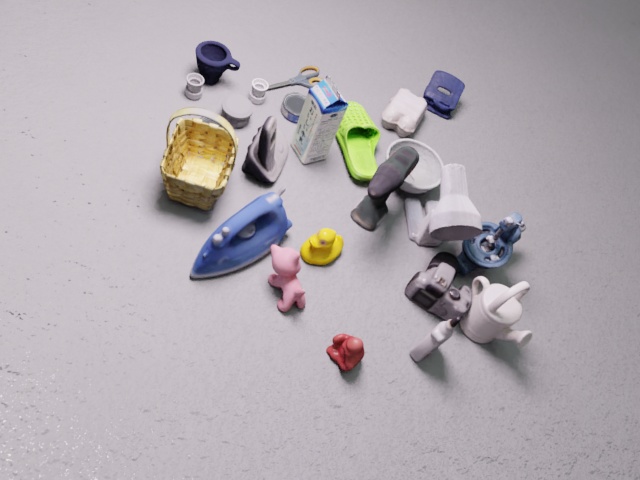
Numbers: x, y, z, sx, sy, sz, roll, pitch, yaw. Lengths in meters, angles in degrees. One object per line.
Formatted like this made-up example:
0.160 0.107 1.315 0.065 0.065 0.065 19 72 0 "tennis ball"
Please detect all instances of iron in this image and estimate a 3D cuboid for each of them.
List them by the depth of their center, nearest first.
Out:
-0.168 -0.020 1.223 0.118 0.141 0.259 44 55 11 "iron"

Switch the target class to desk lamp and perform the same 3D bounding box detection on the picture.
0.292 -0.068 1.369 0.118 0.213 0.203 6 57 -15 "desk lamp"

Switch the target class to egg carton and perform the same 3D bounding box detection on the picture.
0.240 -0.365 1.630 0.107 0.069 0.150 30 54 1 "egg carton"

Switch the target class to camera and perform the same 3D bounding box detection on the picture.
0.292 0.097 1.333 0.143 0.100 0.137 33 54 3 "camera"

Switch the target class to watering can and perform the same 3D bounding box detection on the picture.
0.405 0.155 1.277 0.172 0.194 0.101 42 55 10 "watering can"

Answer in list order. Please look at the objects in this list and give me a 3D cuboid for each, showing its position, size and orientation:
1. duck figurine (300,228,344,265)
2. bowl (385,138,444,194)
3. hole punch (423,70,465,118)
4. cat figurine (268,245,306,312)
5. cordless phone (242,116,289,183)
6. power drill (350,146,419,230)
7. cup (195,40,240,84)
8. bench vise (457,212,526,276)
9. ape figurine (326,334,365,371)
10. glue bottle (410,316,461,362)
0.012 0.005 1.304 0.105 0.086 0.077 -16 65 -27 "duck figurine"
0.240 -0.182 1.509 0.168 0.074 0.167 9 56 -14 "bowl"
0.366 -0.434 1.705 0.108 0.091 0.101 26 54 -2 "hole punch"
-0.064 0.072 1.214 0.067 0.117 0.127 -14 64 -26 "cat figurine"
-0.114 -0.240 1.355 0.094 0.185 0.147 20 54 -5 "cordless phone"
0.149 -0.118 1.354 0.075 0.208 0.230 36 54 6 "power drill"
-0.269 -0.451 1.492 0.118 0.095 0.092 19 54 -7 "cup"
0.428 -0.019 1.381 0.121 0.219 0.208 39 55 8 "bench vise"
0.062 0.225 1.176 0.076 0.092 0.078 7 57 -15 "ape figurine"
0.252 0.201 1.208 0.078 0.173 0.037 -31 72 -32 "glue bottle"
